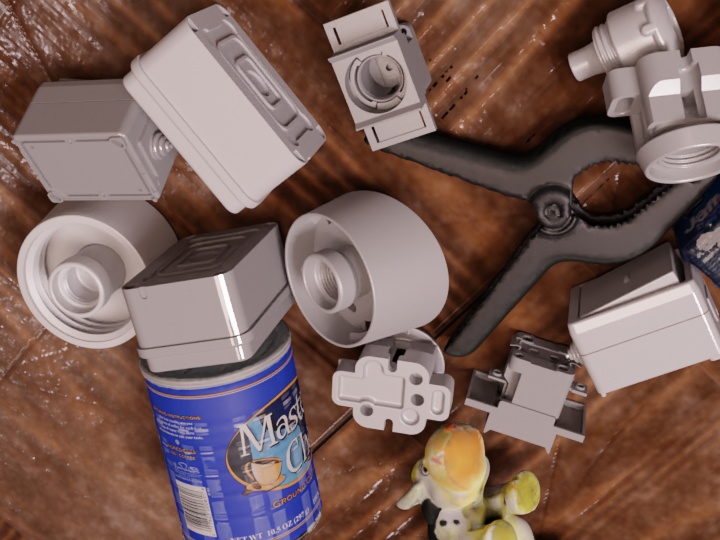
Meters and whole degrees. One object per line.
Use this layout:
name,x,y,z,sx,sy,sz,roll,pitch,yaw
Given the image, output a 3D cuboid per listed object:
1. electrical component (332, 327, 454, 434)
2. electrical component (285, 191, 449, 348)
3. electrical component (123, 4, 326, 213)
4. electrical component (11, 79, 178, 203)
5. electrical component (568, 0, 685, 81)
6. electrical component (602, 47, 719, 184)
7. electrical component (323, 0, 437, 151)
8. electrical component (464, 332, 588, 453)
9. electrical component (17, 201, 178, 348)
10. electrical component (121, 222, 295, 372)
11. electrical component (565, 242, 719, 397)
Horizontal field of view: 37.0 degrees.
electrical component,0.026,0.071,0.725,0.078,0.057,0.058,7,114,10
electrical component,0.000,0.000,0.693,0.099,0.064,0.099,28,128,42
electrical component,-0.083,-0.100,0.667,0.057,0.078,0.113,-36,101,21
electrical component,-0.161,-0.086,0.693,0.096,0.061,0.061,1,143,17
electrical component,0.152,-0.129,0.619,0.062,0.048,0.048,-21,106,27
electrical component,0.179,-0.084,0.595,0.078,0.058,0.057,-6,72,1
electrical component,0.015,-0.118,0.644,0.042,0.063,0.081,-15,108,20
electrical component,0.115,0.079,0.716,0.081,0.042,0.063,17,115,5
electrical component,-0.183,0.003,0.743,0.108,0.060,0.108,5,113,11
electrical component,-0.094,0.016,0.700,0.078,0.113,0.057,-8,107,16
electrical component,0.170,0.030,0.671,0.096,0.061,0.061,-22,106,21
